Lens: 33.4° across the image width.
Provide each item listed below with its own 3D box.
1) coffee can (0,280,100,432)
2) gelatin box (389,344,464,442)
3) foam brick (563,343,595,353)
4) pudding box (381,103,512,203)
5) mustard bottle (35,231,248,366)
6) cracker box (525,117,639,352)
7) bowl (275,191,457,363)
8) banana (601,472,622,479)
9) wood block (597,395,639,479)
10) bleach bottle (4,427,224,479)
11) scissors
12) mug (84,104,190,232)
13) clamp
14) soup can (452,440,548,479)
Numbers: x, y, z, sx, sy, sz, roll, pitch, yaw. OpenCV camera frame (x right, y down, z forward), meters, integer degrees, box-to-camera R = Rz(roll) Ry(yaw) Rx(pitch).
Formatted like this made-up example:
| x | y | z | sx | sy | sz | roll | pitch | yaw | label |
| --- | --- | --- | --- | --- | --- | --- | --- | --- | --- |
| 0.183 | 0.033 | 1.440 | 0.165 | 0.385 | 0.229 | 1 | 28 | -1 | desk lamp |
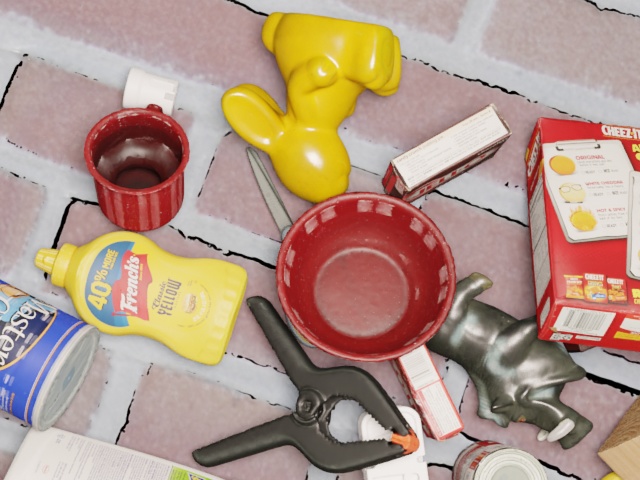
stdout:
| x | y | z | sx | sy | sz | roll | pitch | yaw | label |
| --- | --- | --- | --- | --- | --- | --- | --- | --- | --- |
| -0.282 | 0.092 | 0.946 | 0.140 | 0.103 | 0.103 | 26 | 82 | 5 | coffee can |
| 0.095 | 0.139 | 0.976 | 0.030 | 0.073 | 0.089 | -25 | 85 | -6 | gelatin box |
| 0.264 | 0.069 | 1.003 | 0.078 | 0.051 | 0.053 | -22 | 84 | -5 | foam brick |
| 0.116 | -0.076 | 0.996 | 0.113 | 0.090 | 0.039 | -31 | 84 | -6 | pudding box |
| -0.169 | 0.044 | 0.985 | 0.191 | 0.058 | 0.096 | 18 | 84 | 0 | mustard bottle |
| 0.275 | -0.004 | 0.962 | 0.164 | 0.072 | 0.213 | 6 | 53 | -2 | cracker box |
| 0.040 | 0.040 | 0.971 | 0.162 | 0.055 | 0.162 | 1 | 69 | -2 | bowl |
| 0.257 | 0.287 | 0.982 | 0.069 | 0.037 | 0.198 | 27 | 82 | 2 | banana |
| 0.365 | 0.227 | 0.955 | 0.206 | 0.090 | 0.090 | 47 | 57 | 4 | wood block |
| -0.148 | 0.239 | 0.942 | 0.251 | 0.102 | 0.068 | 15 | 124 | -1 | bleach bottle |
| -0.007 | 0.001 | 1.019 | 0.096 | 0.016 | 0.202 | -9 | 83 | -5 | scissors |
| -0.164 | -0.070 | 0.982 | 0.093 | 0.081 | 0.117 | 8 | 60 | -2 | mug |
| -0.008 | 0.140 | 0.955 | 0.210 | 0.036 | 0.164 | 7 | 79 | 27 | clamp |
| 0.159 | 0.216 | 0.954 | 0.068 | 0.102 | 0.068 | 0 | 82 | -2 | soup can |
